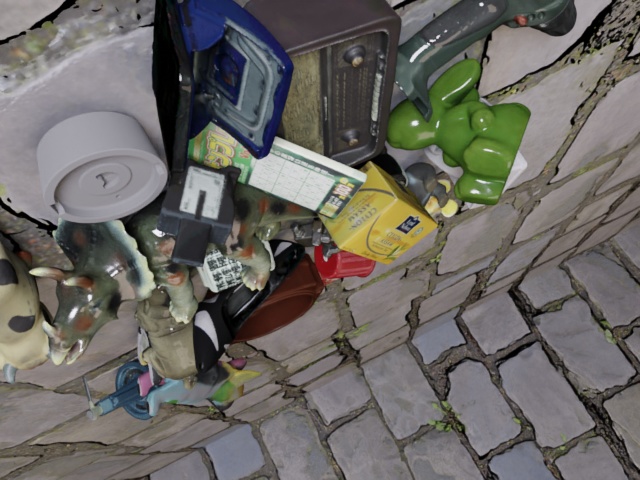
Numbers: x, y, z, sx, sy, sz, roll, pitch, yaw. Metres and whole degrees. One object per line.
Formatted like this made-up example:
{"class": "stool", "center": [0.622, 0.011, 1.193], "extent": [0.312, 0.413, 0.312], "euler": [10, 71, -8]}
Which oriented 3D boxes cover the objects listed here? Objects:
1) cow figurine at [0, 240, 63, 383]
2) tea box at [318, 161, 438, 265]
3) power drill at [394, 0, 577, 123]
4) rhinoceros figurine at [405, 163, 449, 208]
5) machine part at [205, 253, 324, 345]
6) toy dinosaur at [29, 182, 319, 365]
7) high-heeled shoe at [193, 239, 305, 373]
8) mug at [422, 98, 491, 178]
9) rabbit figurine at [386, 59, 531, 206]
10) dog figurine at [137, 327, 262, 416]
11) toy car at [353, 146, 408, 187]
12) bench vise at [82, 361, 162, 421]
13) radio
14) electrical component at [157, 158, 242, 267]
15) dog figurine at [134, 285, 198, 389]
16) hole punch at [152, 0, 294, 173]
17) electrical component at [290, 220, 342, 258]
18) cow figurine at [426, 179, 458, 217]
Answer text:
{"class": "cow figurine", "center": [-0.336, 0.071, 0.575], "extent": [0.085, 0.127, 0.194], "euler": [-19, 155, -15]}
{"class": "tea box", "center": [0.080, -0.029, 0.712], "extent": [0.098, 0.068, 0.169], "euler": [-40, 154, 18]}
{"class": "power drill", "center": [0.173, -0.221, 0.579], "extent": [0.207, 0.086, 0.232], "euler": [-32, 157, 22]}
{"class": "rhinoceros figurine", "center": [0.117, -0.051, 0.875], "extent": [0.190, 0.112, 0.073], "euler": [-44, 140, 8]}
{"class": "machine part", "center": [-0.106, 0.111, 0.998], "extent": [0.201, 0.087, 0.201], "euler": [-14, 157, -31]}
{"class": "toy dinosaur", "center": [-0.140, -0.014, 0.639], "extent": [0.405, 0.131, 0.192], "euler": [-32, 149, -17]}
{"class": "high-heeled shoe", "center": [-0.099, 0.093, 0.811], "extent": [0.145, 0.249, 0.086], "euler": [-10, 130, 13]}
{"class": "mug", "center": [0.205, -0.156, 0.780], "extent": [0.109, 0.081, 0.107], "euler": [6, 129, -46]}
{"class": "rabbit figurine", "center": [0.169, -0.147, 0.676], "extent": [0.121, 0.170, 0.159], "euler": [59, 52, -71]}
{"class": "dog figurine", "center": [-0.218, 0.229, 0.988], "extent": [0.219, 0.191, 0.109], "euler": [-2, -171, -35]}
{"class": "toy car", "center": [0.046, -0.092, 0.727], "extent": [0.201, 0.073, 0.056], "euler": [-5, 148, -45]}
{"class": "bench vise", "center": [-0.340, 0.284, 1.052], "extent": [0.224, 0.129, 0.240], "euler": [-26, 175, 27]}
{"class": "radio", "center": [0.004, -0.149, 0.548], "extent": [0.131, 0.073, 0.229], "euler": [-23, 159, -8]}
{"class": "electrical component", "center": [-0.124, -0.024, 0.544], "extent": [0.075, 0.119, 0.047], "euler": [10, 154, -18]}
{"class": "dog figurine", "center": [-0.218, 0.128, 0.797], "extent": [0.121, 0.172, 0.190], "euler": [-31, 168, -21]}
{"class": "hole punch", "center": [-0.085, -0.129, 0.429], "extent": [0.092, 0.116, 0.142], "euler": [-11, 152, -22]}
{"class": "electrical component", "center": [-0.002, -0.002, 0.885], "extent": [0.078, 0.045, 0.102], "euler": [-9, 162, 5]}
{"class": "cow figurine", "center": [0.158, -0.048, 0.970], "extent": [0.167, 0.068, 0.098], "euler": [-27, -174, 1]}
